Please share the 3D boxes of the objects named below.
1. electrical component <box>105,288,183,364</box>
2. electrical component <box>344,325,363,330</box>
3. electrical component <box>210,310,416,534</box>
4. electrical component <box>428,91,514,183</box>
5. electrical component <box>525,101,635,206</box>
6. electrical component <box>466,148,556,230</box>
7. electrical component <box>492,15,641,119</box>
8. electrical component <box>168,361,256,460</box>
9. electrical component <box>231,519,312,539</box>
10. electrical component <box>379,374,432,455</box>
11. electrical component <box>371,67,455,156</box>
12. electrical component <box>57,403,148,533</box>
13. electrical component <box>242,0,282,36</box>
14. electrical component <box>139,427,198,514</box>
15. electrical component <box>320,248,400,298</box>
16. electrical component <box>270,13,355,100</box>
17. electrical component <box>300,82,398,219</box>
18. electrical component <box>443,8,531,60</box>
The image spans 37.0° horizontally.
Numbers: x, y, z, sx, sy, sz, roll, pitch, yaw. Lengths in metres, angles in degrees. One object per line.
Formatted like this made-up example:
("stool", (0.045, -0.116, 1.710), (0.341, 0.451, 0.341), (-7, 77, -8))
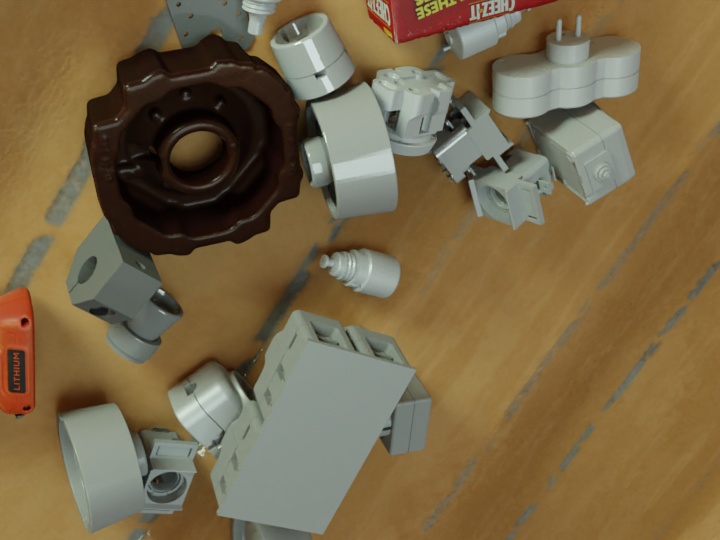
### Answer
("electrical component", (-0.184, 0.046, 0.915), (0.045, 0.045, 0.055), (30, 104, -35))
("electrical component", (-0.003, 0.085, 1.010), (0.048, 0.062, 0.048), (-11, 123, -18))
("electrical component", (-0.046, 0.134, 0.947), (0.105, 0.060, 0.186), (18, 112, -27))
("electrical component", (0.091, -0.114, 0.941), (0.064, 0.042, 0.081), (-39, 127, 4))
("electrical component", (0.204, -0.108, 0.961), (0.061, 0.096, 0.061), (-32, 128, -5))
("electrical component", (0.138, -0.075, 0.971), (0.064, 0.081, 0.042), (-39, 131, -26))
("electrical component", (0.180, -0.184, 0.931), (0.138, 0.052, 0.073), (-15, 125, -15))
("electrical component", (-0.124, 0.132, 0.990), (0.059, 0.053, 0.095), (-36, 127, 0))
("electrical component", (-0.081, 0.279, 1.070), (0.060, 0.108, 0.108), (-9, 123, -26))
("electrical component", (0.025, 0.146, 1.069), (0.077, 0.047, 0.065), (-7, 122, -21))
("electrical component", (0.040, -0.131, 0.896), (0.078, 0.058, 0.057), (-17, 131, -40))
("electrical component", (-0.220, 0.168, 0.939), (0.060, 0.108, 0.108), (-14, 125, -23))
("electrical component", (-0.075, -0.208, 0.813), (0.035, 0.035, 0.061), (-2, 123, -23))
("electrical component", (-0.184, 0.182, 0.988), (0.042, 0.063, 0.081), (10, 115, -30))
("electrical component", (0.000, 0.000, 0.972), (0.078, 0.040, 0.040), (14, 113, -30))
("electrical component", (-0.038, -0.168, 0.843), (0.055, 0.055, 0.047), (-30, 123, -4))
("electrical component", (-0.014, -0.093, 0.869), (0.060, 0.108, 0.108), (-15, 125, -9))
("electrical component", (0.104, -0.205, 0.891), (0.078, 0.040, 0.040), (-25, 127, -8))
